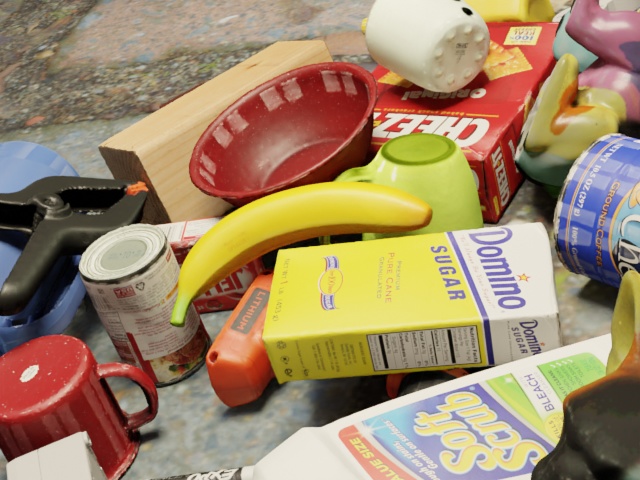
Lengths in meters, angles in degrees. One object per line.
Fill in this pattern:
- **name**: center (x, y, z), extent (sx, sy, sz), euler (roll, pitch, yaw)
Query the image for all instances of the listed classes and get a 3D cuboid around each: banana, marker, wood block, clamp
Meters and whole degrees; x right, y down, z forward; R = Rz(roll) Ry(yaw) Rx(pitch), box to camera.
- **banana**: center (-0.021, -0.003, 0.748), extent (0.198, 0.037, 0.069), euler (-24, 70, 9)
- **marker**: center (-0.065, 0.155, 0.676), extent (0.121, 0.020, 0.020), euler (-10, 35, 11)
- **wood block**: center (-0.080, -0.094, 0.960), extent (0.205, 0.090, 0.091), euler (-35, 25, -23)
- **clamp**: center (-0.219, -0.018, 0.815), extent (0.165, 0.036, 0.209), euler (30, 29, 21)

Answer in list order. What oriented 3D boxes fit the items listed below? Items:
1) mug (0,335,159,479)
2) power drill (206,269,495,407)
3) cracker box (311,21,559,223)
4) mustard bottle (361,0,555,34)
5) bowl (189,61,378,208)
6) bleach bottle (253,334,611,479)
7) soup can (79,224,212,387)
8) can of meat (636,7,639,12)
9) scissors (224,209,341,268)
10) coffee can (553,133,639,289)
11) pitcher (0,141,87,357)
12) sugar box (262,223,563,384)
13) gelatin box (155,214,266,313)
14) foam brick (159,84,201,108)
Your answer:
- **mug**: center (-0.168, 0.116, 0.722), extent (0.117, 0.081, 0.093), euler (-15, 34, 3)
- **power drill**: center (0.022, 0.084, 0.708), extent (0.188, 0.057, 0.184), euler (5, 40, 27)
- **cracker box**: center (0.114, -0.113, 0.928), extent (0.164, 0.072, 0.213), euler (7, 42, 33)
- **mustard bottle**: center (0.127, -0.212, 1.048), extent (0.192, 0.096, 0.058), euler (5, 82, 32)
- **bowl**: center (-0.019, -0.070, 0.835), extent (0.162, 0.055, 0.162), euler (-20, 36, 15)
- **bleach bottle**: center (0.068, 0.127, 0.568), extent (0.250, 0.068, 0.103), euler (-15, 46, -13)
- **soup can**: center (-0.127, 0.048, 0.782), extent (0.068, 0.102, 0.068), euler (-12, 34, 8)
- **can of meat**: center (0.328, -0.188, 0.953), extent (0.102, 0.057, 0.083), euler (16, 48, 40)
- **scissors**: center (-0.006, 0.001, 0.871), extent (0.202, 0.016, 0.096), euler (4, 40, 30)
- **coffee can**: center (0.239, -0.005, 0.692), extent (0.102, 0.103, 0.141), euler (-37, 39, -27)
- **pitcher**: center (-0.267, 0.020, 0.870), extent (0.145, 0.149, 0.242), euler (-51, 14, 33)
- **sugar box**: center (0.058, 0.038, 0.666), extent (0.176, 0.048, 0.093), euler (-9, 36, 12)
- **gelatin box**: center (-0.089, 0.021, 0.830), extent (0.089, 0.073, 0.030), euler (-8, 36, 13)
- **foam brick**: center (-0.112, -0.113, 1.047), extent (0.053, 0.051, 0.078), euler (-34, 37, -24)
